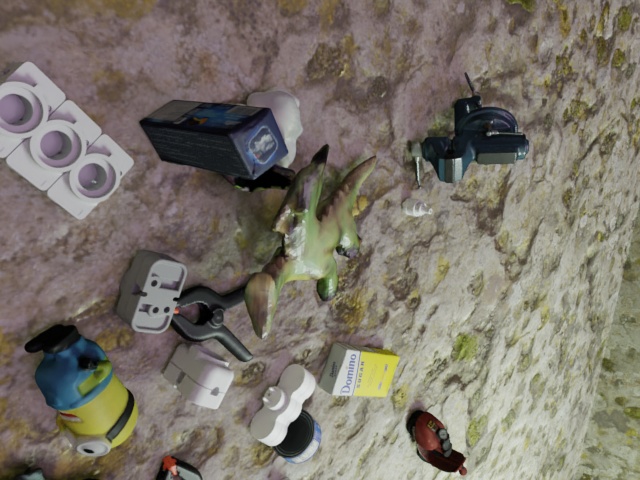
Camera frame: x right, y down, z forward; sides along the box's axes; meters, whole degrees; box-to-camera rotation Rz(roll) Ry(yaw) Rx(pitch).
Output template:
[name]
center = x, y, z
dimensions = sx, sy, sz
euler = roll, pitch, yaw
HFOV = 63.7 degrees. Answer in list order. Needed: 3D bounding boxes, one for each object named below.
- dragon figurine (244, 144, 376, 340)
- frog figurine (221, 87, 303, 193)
[dragon figurine]
center = 0.002, -0.038, 0.748
dimensions = 0.238, 0.122, 0.418
euler = 94, 21, -62
[frog figurine]
center = -0.087, -0.152, 0.729
dimensions = 0.136, 0.121, 0.163
euler = 23, 50, -37
